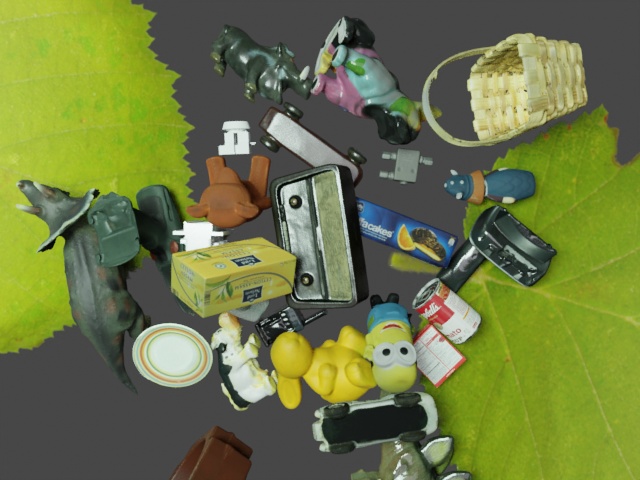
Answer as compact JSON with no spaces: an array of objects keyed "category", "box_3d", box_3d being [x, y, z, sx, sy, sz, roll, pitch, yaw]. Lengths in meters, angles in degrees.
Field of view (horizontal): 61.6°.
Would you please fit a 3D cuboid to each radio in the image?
[{"category":"radio","box_3d":[-0.002,-0.003,0.888,0.131,0.073,0.229,-8,89,23]}]

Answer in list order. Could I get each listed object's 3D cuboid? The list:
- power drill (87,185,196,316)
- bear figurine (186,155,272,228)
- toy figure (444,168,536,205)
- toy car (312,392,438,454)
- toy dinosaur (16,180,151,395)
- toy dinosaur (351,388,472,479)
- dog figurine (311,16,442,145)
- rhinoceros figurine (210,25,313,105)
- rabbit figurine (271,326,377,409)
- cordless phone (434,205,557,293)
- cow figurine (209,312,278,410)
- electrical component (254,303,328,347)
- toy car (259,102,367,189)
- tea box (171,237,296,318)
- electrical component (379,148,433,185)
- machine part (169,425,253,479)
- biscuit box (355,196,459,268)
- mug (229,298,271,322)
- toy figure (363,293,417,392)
[{"category":"power drill","box_3d":[-0.270,0.012,0.869,0.086,0.207,0.232,-20,79,16]},{"category":"bear figurine","box_3d":[-0.145,-0.083,0.872,0.120,0.196,0.131,-2,89,3]},{"category":"toy figure","box_3d":[0.294,-0.092,0.940,0.155,0.064,0.057,-3,128,5]},{"category":"toy car","box_3d":[0.088,0.292,0.864,0.202,0.056,0.073,-9,85,-1]},{"category":"toy dinosaur","box_3d":[-0.365,0.076,0.876,0.131,0.192,0.404,-18,89,3]},{"category":"toy dinosaur","box_3d":[0.154,0.416,0.926,0.199,0.105,0.471,-16,93,-5]},{"category":"dog figurine","box_3d":[0.100,-0.258,0.916,0.219,0.108,0.191,27,49,-21]},{"category":"rhinoceros figurine","box_3d":[-0.099,-0.299,0.937,0.190,0.073,0.112,33,80,2]},{"category":"rabbit figurine","box_3d":[-0.013,0.206,0.906,0.173,0.122,0.162,27,128,-29]},{"category":"cordless phone","box_3d":[0.303,0.046,0.941,0.146,0.089,0.184,39,102,-2]},{"category":"cow figurine","box_3d":[-0.147,0.209,0.941,0.098,0.068,0.167,-31,88,9]},{"category":"electrical component","box_3d":[-0.049,0.136,0.934,0.119,0.075,0.047,-29,91,4]},{"category":"toy car","box_3d":[-0.013,-0.158,0.943,0.202,0.053,0.089,34,101,-4]},{"category":"tea box","box_3d":[-0.132,0.052,0.830,0.098,0.169,0.068,26,116,40]},{"category":"electrical component","box_3d":[0.154,-0.130,0.958,0.094,0.021,0.063,7,91,-1]},{"category":"machine part","box_3d":[-0.200,0.417,0.858,0.087,0.201,0.201,37,134,-6]},{"category":"biscuit box","box_3d":[0.134,-0.014,0.939,0.203,0.059,0.062,21,90,0]},{"category":"mug","box_3d":[-0.138,0.093,0.922,0.107,0.109,0.081,34,91,-11]},{"category":"toy figure","box_3d":[0.120,0.167,0.889,0.082,0.180,0.089,-25,119,13]}]
